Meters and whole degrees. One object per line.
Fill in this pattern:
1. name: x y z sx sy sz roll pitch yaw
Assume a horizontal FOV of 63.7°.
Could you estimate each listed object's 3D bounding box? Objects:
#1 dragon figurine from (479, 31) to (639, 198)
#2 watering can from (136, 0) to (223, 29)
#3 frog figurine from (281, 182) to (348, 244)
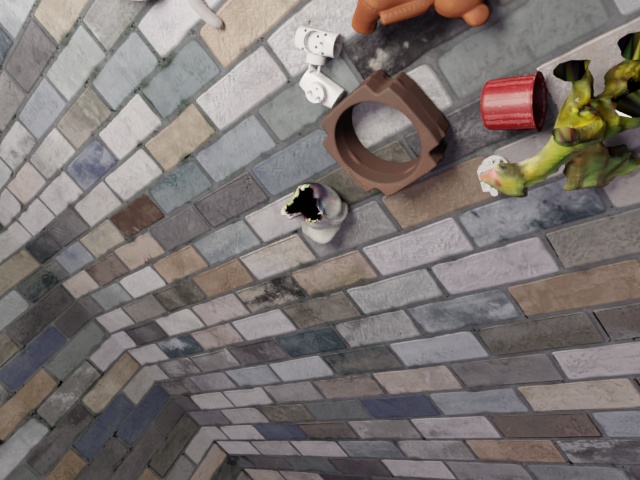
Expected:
1. dragon figurine: 0.439 -0.165 0.756 0.409 0.125 0.238 -19 149 12
2. watering can: -0.325 -0.545 0.953 0.347 0.106 0.219 21 134 -5
3. frog figurine: 0.004 -0.059 1.168 0.137 0.125 0.157 -9 157 28
